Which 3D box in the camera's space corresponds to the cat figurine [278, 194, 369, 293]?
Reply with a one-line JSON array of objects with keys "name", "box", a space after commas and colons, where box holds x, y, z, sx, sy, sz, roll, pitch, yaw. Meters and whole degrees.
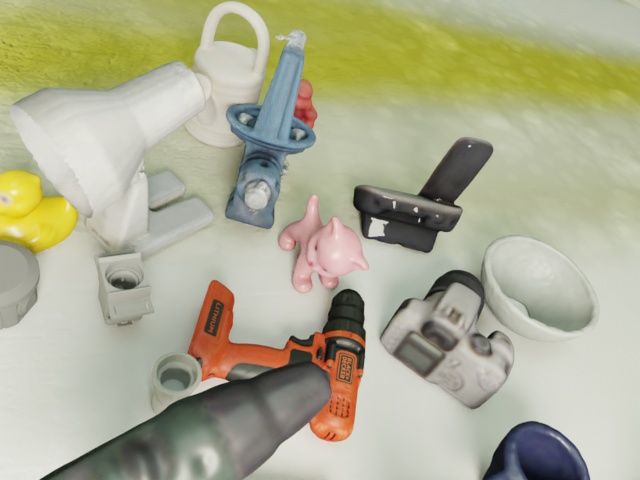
[{"name": "cat figurine", "box": [0.006, 0.002, 0.690, 0.067, 0.117, 0.127, -4, 52, -27]}]

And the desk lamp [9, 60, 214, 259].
[{"name": "desk lamp", "box": [-0.204, -0.081, 0.605, 0.117, 0.213, 0.204, 42, 47, 16]}]

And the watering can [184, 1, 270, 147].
[{"name": "watering can", "box": [-0.126, -0.227, 0.787, 0.101, 0.194, 0.173, 13, 46, -12]}]

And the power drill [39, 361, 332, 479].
[{"name": "power drill", "box": [-0.112, 0.181, 0.409, 0.230, 0.208, 0.075, -18, 59, -35]}]

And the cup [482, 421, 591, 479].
[{"name": "cup", "box": [0.193, 0.244, 0.568, 0.118, 0.095, 0.091, -5, 52, -27]}]

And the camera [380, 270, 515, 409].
[{"name": "camera", "box": [0.168, 0.100, 0.685, 0.143, 0.100, 0.137, 34, 45, 9]}]

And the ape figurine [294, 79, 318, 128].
[{"name": "ape figurine", "box": [-0.038, -0.204, 0.878, 0.078, 0.092, 0.076, 10, 47, -16]}]

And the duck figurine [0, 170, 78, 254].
[{"name": "duck figurine", "box": [-0.312, -0.037, 0.608, 0.105, 0.086, 0.077, -14, 57, -33]}]

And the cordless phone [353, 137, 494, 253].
[{"name": "cordless phone", "box": [0.136, -0.079, 0.774, 0.148, 0.185, 0.094, 9, 47, -16]}]

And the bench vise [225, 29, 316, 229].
[{"name": "bench vise", "box": [-0.049, -0.133, 0.716, 0.122, 0.219, 0.207, 1, 50, -23]}]

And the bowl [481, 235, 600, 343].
[{"name": "bowl", "box": [0.283, 0.077, 0.775, 0.168, 0.074, 0.167, 13, 46, -13]}]
